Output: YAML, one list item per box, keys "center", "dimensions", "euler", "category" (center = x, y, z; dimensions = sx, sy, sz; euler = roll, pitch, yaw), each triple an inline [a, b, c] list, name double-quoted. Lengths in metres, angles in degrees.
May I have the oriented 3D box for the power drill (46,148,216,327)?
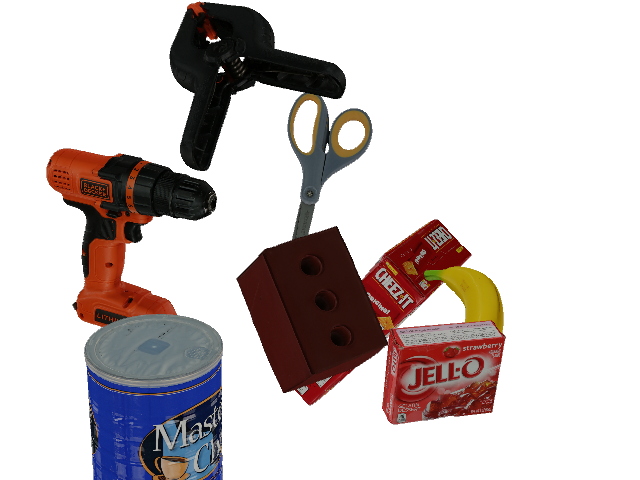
- center: [-0.186, 0.005, 1.076]
  dimensions: [0.185, 0.188, 0.057]
  euler: [14, 29, 22]
  category: "power drill"

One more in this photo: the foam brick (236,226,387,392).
- center: [-0.006, 0.041, 0.623]
  dimensions: [0.052, 0.078, 0.051]
  euler: [-18, -11, -29]
  category: "foam brick"

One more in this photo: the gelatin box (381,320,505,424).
- center: [0.095, 0.103, 0.837]
  dimensions: [0.089, 0.073, 0.030]
  euler: [-4, 29, -15]
  category: "gelatin box"

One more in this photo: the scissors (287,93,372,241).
- center: [0.008, -0.054, 1.083]
  dimensions: [0.096, 0.202, 0.016]
  euler: [-3, -11, -1]
  category: "scissors"

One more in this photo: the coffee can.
- center: [-0.126, 0.142, 0.823]
  dimensions: [0.103, 0.140, 0.103]
  euler: [2, 23, -1]
  category: "coffee can"

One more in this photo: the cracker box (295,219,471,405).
- center: [0.062, 0.081, 1.261]
  dimensions: [0.214, 0.072, 0.164]
  euler: [-47, -7, 30]
  category: "cracker box"

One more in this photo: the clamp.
- center: [-0.052, -0.125, 0.756]
  dimensions: [0.120, 0.171, 0.039]
  euler: [-18, -44, 0]
  category: "clamp"

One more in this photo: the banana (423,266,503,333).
- center: [0.150, 0.078, 1.065]
  dimensions: [0.070, 0.037, 0.198]
  euler: [-29, 26, 14]
  category: "banana"
